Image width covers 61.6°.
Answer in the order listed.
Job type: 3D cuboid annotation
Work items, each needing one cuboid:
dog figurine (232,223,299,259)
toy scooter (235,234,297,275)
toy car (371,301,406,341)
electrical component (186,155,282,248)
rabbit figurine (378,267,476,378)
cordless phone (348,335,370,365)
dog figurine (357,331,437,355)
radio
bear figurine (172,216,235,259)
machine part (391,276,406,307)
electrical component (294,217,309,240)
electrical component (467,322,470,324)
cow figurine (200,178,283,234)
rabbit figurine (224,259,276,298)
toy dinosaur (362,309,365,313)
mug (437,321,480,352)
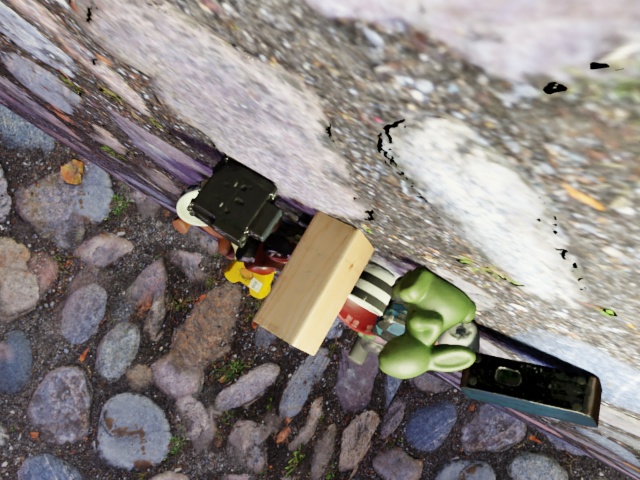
[{"bbox_3d":[-0.113,-0.015,1.159,0.172,0.121,0.190,26,159,-13],"label":"dog figurine"},{"bbox_3d":[-0.075,0.038,1.041,0.135,0.075,0.184,28,161,-28],"label":"toy scooter"},{"bbox_3d":[0.173,0.164,1.122,0.109,0.103,0.161,21,160,14],"label":"toy car"},{"bbox_3d":[-0.132,-0.057,0.878,0.134,0.115,0.058,31,169,3],"label":"electrical component"},{"bbox_3d":[0.166,0.151,0.872,0.159,0.170,0.121,32,171,-5],"label":"rabbit figurine"},{"bbox_3d":[0.167,0.260,1.414,0.146,0.184,0.089,33,166,-9],"label":"cordless phone"},{"bbox_3d":[0.201,0.221,1.269,0.191,0.108,0.219,14,164,-10],"label":"dog figurine"},{"bbox_3d":[0.371,0.263,0.955,0.230,0.073,0.131,5,157,30],"label":"radio"},{"bbox_3d":[-0.256,-0.014,1.354,0.120,0.132,0.195,-14,117,28],"label":"bear figurine"},{"bbox_3d":[0.178,0.103,1.002,0.084,0.039,0.138,19,165,21],"label":"machine part"},{"bbox_3d":[-0.001,-0.003,0.995,0.102,0.045,0.078,28,143,-1],"label":"electrical component"},{"bbox_3d":[0.238,0.123,0.958,0.063,0.021,0.094,24,170,37],"label":"electrical component"},{"bbox_3d":[-0.147,-0.068,0.997,0.195,0.085,0.127,26,176,32],"label":"cow figurine"},{"bbox_3d":[-0.142,0.031,1.336,0.122,0.173,0.162,28,126,10],"label":"rabbit figurine"},{"bbox_3d":[-0.022,0.110,1.480,0.472,0.105,0.198,27,174,45],"label":"toy dinosaur"},{"bbox_3d":[0.258,0.181,1.038,0.110,0.081,0.107,19,159,19],"label":"mug"}]
